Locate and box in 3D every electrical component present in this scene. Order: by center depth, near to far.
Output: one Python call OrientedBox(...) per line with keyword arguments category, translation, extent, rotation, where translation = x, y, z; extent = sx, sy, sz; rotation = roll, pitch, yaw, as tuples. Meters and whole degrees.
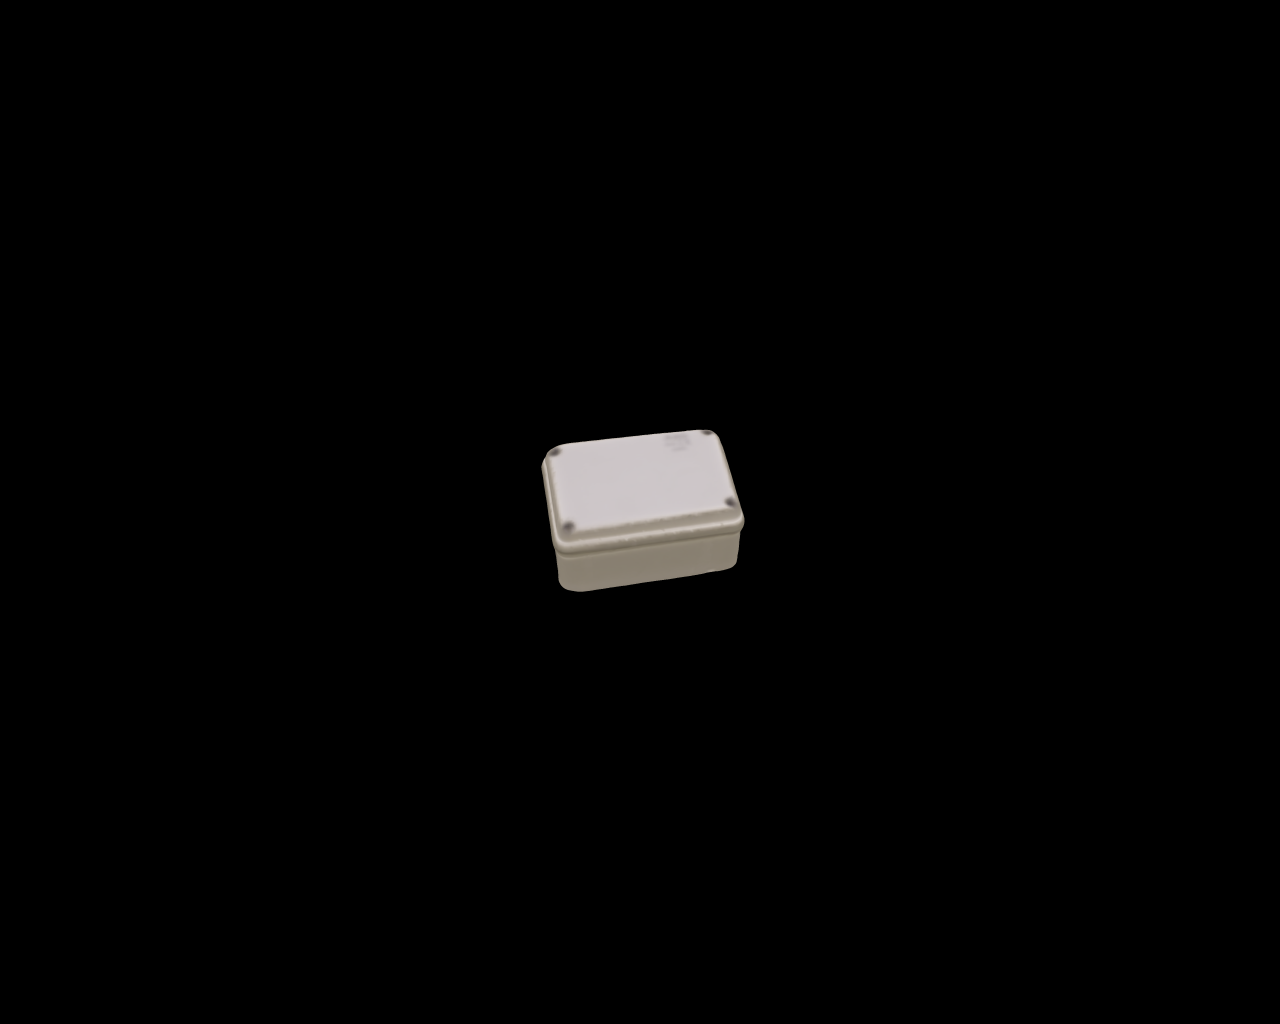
OrientedBox(category="electrical component", translation=(0.001, -0.003, 0.650), extent=(0.113, 0.078, 0.057), rotation=(-7, -40, -6))
